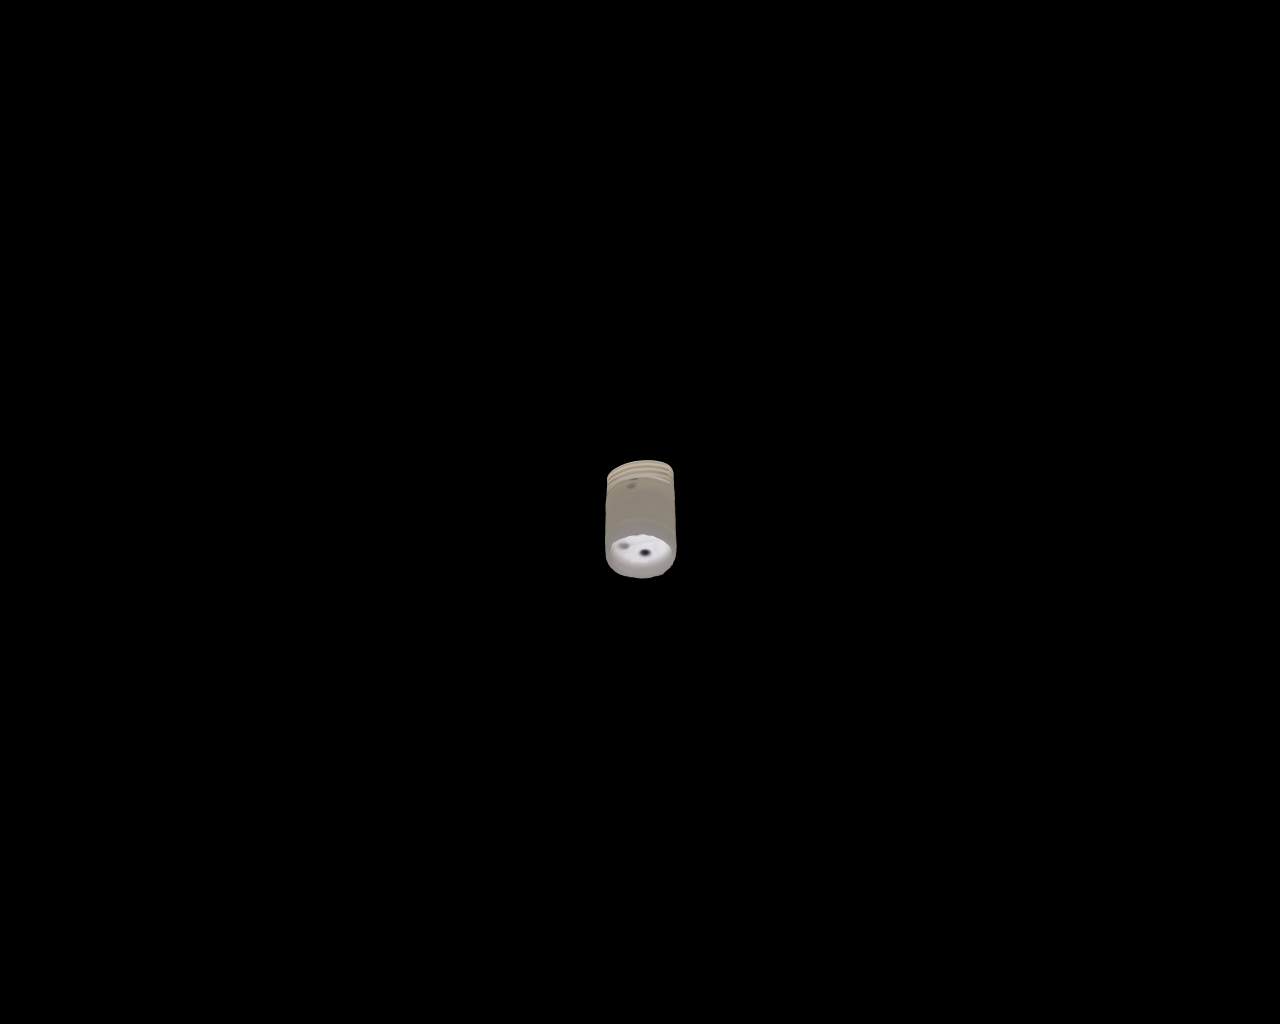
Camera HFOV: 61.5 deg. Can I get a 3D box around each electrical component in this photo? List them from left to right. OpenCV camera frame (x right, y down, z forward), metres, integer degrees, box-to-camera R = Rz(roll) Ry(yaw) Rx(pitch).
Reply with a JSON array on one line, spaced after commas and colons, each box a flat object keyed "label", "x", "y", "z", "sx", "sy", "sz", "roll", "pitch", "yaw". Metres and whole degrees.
[{"label": "electrical component", "x": 0.001, "y": -0.003, "z": 0.650, "sx": 0.043, "sy": 0.081, "sz": 0.043, "roll": 0, "pitch": -43, "yaw": 0}]
